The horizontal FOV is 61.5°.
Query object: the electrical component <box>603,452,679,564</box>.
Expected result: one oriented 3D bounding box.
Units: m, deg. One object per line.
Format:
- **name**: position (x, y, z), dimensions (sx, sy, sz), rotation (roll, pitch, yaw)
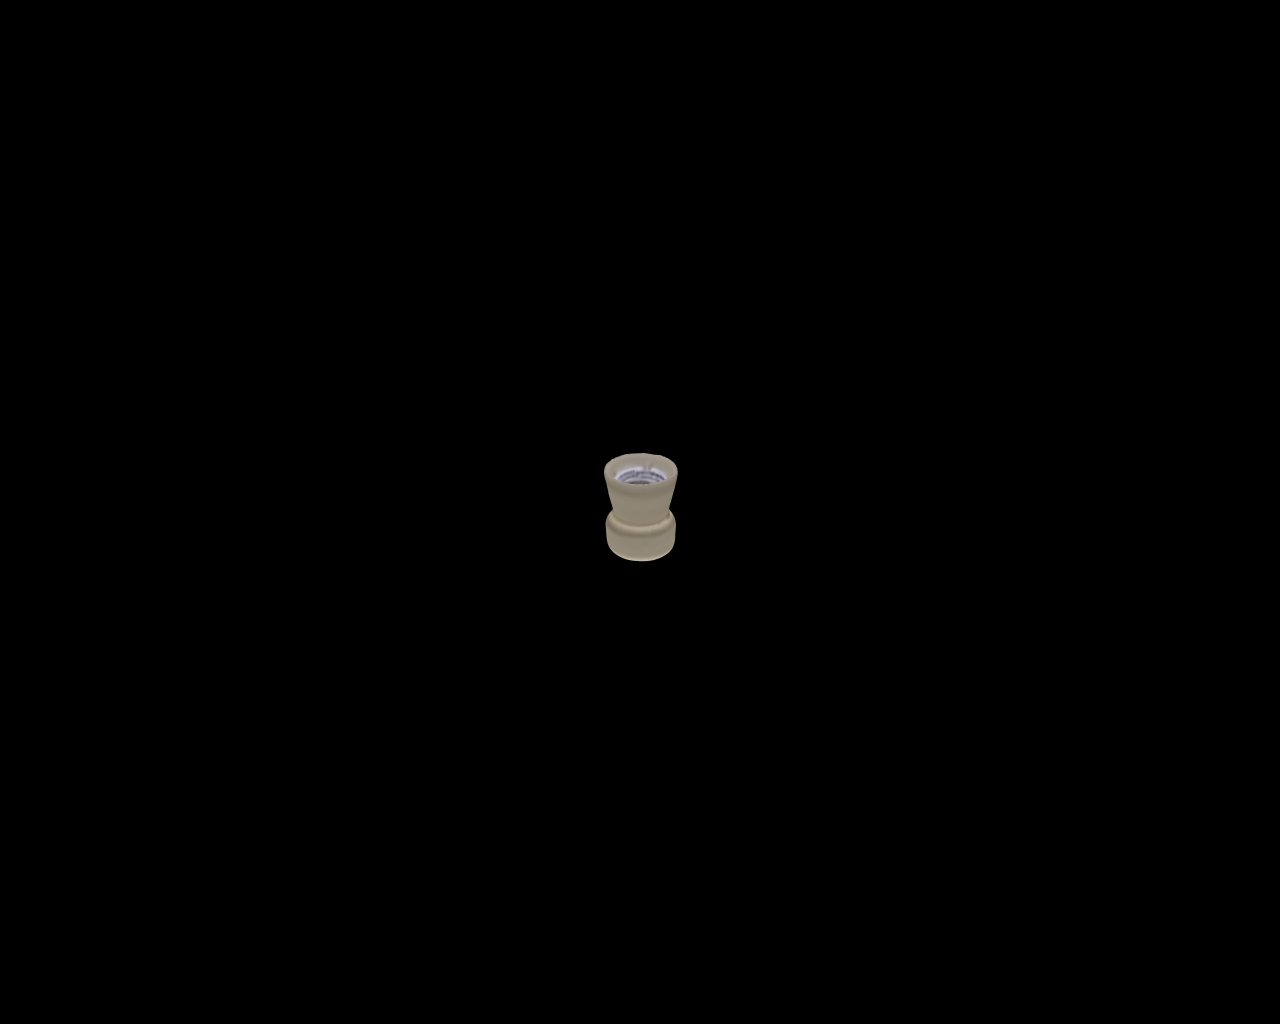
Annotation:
- **electrical component**: position (0.001, -0.003, 0.650), dimensions (0.045, 0.055, 0.045), rotation (0, 29, 0)
